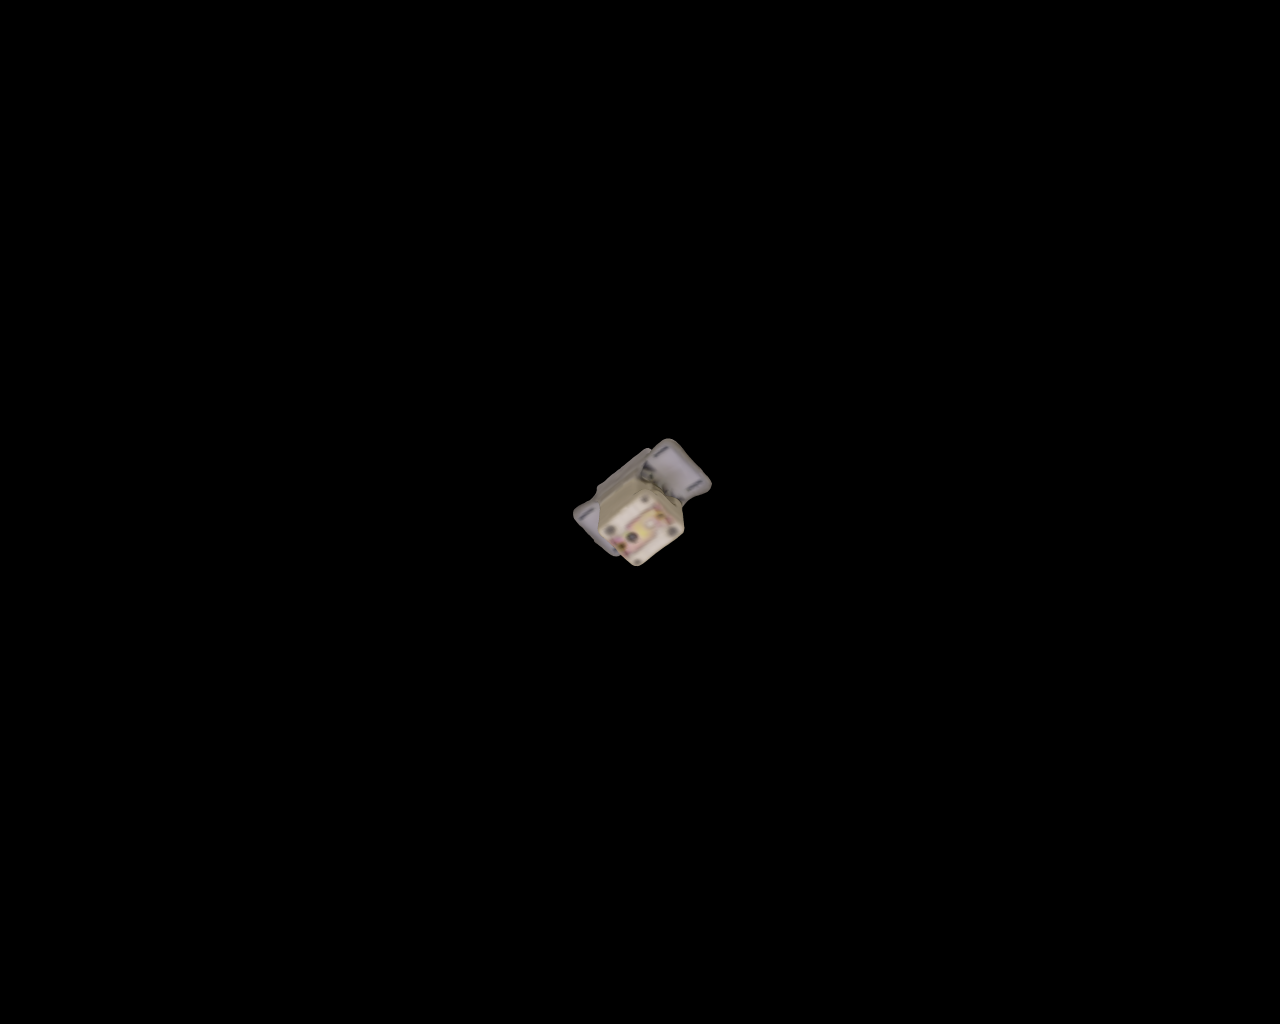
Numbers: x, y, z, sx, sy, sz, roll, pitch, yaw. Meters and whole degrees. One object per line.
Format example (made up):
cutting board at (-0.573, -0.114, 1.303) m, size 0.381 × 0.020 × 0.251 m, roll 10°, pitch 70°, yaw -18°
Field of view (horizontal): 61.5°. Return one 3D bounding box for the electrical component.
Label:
electrical component at (0.001, -0.003, 0.650) m, size 0.081 × 0.042 × 0.064 m, roll -38°, pitch 22°, yaw 18°
